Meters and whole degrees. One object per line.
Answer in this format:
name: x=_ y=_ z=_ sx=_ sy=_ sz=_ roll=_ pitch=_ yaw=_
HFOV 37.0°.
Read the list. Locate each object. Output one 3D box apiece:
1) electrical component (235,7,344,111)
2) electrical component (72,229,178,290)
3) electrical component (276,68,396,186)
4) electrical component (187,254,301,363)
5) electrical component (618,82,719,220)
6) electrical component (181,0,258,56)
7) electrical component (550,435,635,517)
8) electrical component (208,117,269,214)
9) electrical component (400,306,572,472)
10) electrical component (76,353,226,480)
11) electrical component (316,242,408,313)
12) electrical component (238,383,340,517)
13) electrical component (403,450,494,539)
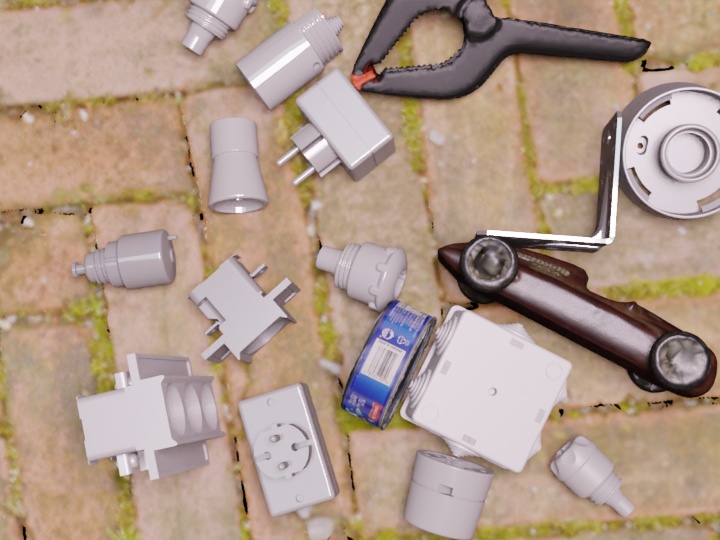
electrical component: x=-0.046 y=-0.158 z=0.787 sx=0.081 sy=0.043 sz=0.043 roll=-37 pitch=82 yaw=0
electrical component: x=-0.170 y=-0.005 z=0.781 sx=0.078 sy=0.040 sz=0.040 roll=-8 pitch=83 yaw=4
electrical component: x=-0.024 y=-0.092 z=0.776 sx=0.077 sy=0.047 sz=0.065 roll=-38 pitch=82 yaw=0
electrical component: x=-0.085 y=0.028 z=0.771 sx=0.081 sy=0.042 sz=0.063 roll=-42 pitch=78 yaw=-2
electrical component: x=0.228 y=-0.084 z=0.758 sx=0.099 sy=0.064 sz=0.099 roll=1 pitch=97 yaw=7
electrical component: x=-0.109 y=-0.189 z=0.796 sx=0.048 sy=0.048 sz=0.062 roll=33 pitch=94 yaw=7
electrical component: x=0.163 y=0.145 z=0.740 sx=0.061 sy=0.035 sz=0.035 roll=44 pitch=89 yaw=5
electrical component: x=-0.091 y=-0.078 z=0.784 sx=0.044 sy=0.044 sz=0.065 roll=-6 pitch=78 yaw=4
electrical component: x=0.087 y=0.082 z=0.739 sx=0.100 sy=0.048 sz=0.099 roll=27 pitch=86 yaw=-3
electrical component: x=-0.140 y=0.100 z=0.726 sx=0.063 sy=0.121 sz=0.078 roll=-13 pitch=83 yaw=6
electrical component: x=0.000 y=0.000 z=0.766 sx=0.062 sy=0.048 sz=0.048 roll=19 pitch=85 yaw=15
electrical component: x=-0.051 y=0.123 z=0.739 sx=0.047 sy=0.075 sz=0.083 roll=-18 pitch=83 yaw=3
electrical component: x=0.059 y=0.154 z=0.738 sx=0.055 sy=0.055 sz=0.047 roll=16 pitch=89 yaw=6
